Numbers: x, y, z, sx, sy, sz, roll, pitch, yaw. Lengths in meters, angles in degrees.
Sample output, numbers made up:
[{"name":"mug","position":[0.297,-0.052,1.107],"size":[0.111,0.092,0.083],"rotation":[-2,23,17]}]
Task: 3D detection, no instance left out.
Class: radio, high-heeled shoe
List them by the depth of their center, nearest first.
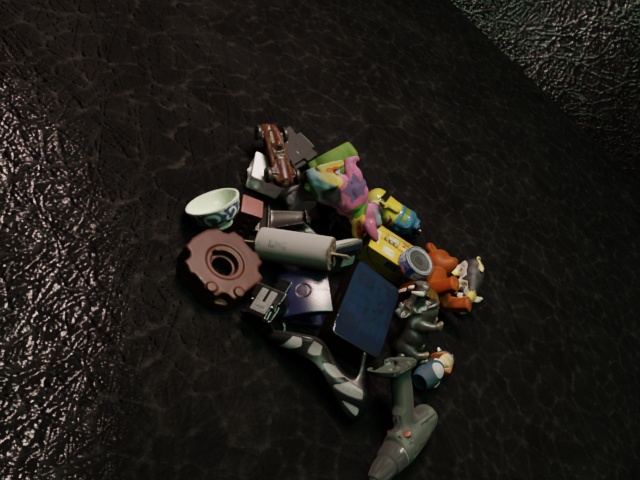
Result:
[{"name":"high-heeled shoe","position":[-0.010,0.276,1.104],"size":[0.249,0.086,0.145],"rotation":[15,82,0]},{"name":"radio","position":[0.093,0.170,1.234],"size":[0.131,0.073,0.230],"rotation":[35,46,-9]}]

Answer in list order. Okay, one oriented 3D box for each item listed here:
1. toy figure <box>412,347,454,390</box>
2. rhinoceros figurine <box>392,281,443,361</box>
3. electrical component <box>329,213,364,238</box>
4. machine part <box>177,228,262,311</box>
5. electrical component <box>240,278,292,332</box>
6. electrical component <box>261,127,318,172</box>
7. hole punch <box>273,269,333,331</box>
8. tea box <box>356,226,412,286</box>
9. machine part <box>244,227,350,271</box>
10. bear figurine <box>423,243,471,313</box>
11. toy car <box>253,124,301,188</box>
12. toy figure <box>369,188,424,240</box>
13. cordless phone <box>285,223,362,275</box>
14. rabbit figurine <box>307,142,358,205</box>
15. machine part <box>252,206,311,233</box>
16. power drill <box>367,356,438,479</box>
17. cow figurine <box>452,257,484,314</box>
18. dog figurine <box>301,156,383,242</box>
[{"name":"toy figure","position":[0.276,0.302,1.272],"size":[0.154,0.058,0.064],"rotation":[-23,111,-45]},{"name":"rhinoceros figurine","position":[0.222,0.187,1.246],"size":[0.112,0.190,0.073],"rotation":[15,12,0]},{"name":"electrical component","position":[0.072,-0.038,1.389],"size":[0.102,0.045,0.078],"rotation":[38,57,-11]},{"name":"machine part","position":[-0.206,0.056,1.123],"size":[0.179,0.056,0.179],"rotation":[19,47,-22]},{"name":"electrical component","position":[-0.100,0.122,1.110],"size":[0.075,0.047,0.119],"rotation":[24,63,24]},{"name":"electrical component","position":[-0.076,-0.238,1.443],"size":[0.115,0.058,0.134],"rotation":[45,44,0]},{"name":"hole punch","position":[-0.035,0.124,1.170],"size":[0.116,0.092,0.142],"rotation":[9,56,-26]},{"name":"tea box","position":[0.186,0.043,1.399],"size":[0.169,0.068,0.098],"rotation":[34,46,-10]},{"name":"machine part","position":[-0.054,0.019,1.181],"size":[0.243,0.079,0.079],"rotation":[9,44,14]},{"name":"bear figurine","position":[0.334,0.095,1.427],"size":[0.120,0.132,0.196],"rotation":[54,42,-27]},{"name":"toy car","position":[-0.107,-0.216,1.331],"size":[0.089,0.053,0.202],"rotation":[0,59,-24]},{"name":"toy figure","position":[0.203,-0.072,1.494],"size":[0.180,0.082,0.089],"rotation":[29,34,-7]},{"name":"cordless phone","position":[-0.002,-0.004,1.308],"size":[0.146,0.088,0.184],"rotation":[-14,47,-41]},{"name":"rabbit figurine","position":[0.051,-0.152,1.428],"size":[0.159,0.121,0.170],"rotation":[-33,94,-42]},{"name":"machine part","position":[-0.090,-0.048,1.264],"size":[0.139,0.039,0.084],"rotation":[-1,45,4]},{"name":"power drill","position":[0.156,0.352,1.086],"size":[0.232,0.086,0.207],"rotation":[-14,90,-48]},{"name":"cow figurine","position":[0.412,0.124,1.474],"size":[0.068,0.098,0.167],"rotation":[34,44,-17]},{"name":"dog figurine","position":[0.064,-0.085,1.303],"size":[0.191,0.108,0.219],"rotation":[-21,92,-39]}]
